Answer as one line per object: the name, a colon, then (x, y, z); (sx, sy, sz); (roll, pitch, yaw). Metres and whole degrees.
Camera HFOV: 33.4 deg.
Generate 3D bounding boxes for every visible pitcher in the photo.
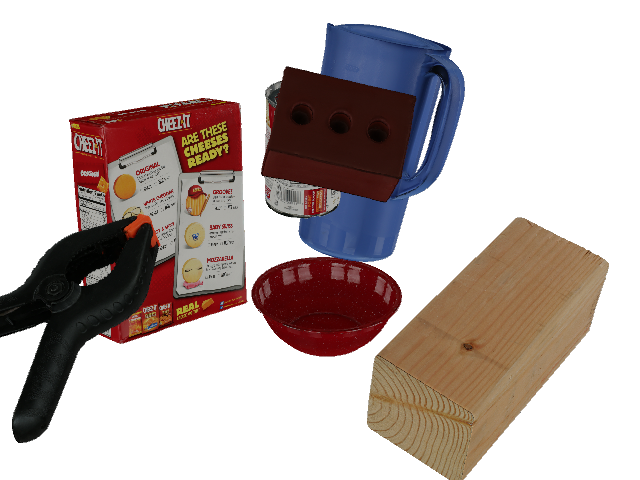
pitcher: (0.057, -0.102, 1.133); (0.145, 0.243, 0.149); (10, 16, -4)

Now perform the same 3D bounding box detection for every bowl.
bowl: (0.006, 0.078, 1.155); (0.162, 0.055, 0.162); (1, 28, -1)

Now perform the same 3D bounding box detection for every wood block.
wood block: (0.136, 0.082, 0.858); (0.091, 0.090, 0.205); (30, 49, 26)

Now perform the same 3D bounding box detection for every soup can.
soup can: (-0.014, -0.078, 0.910); (0.068, 0.102, 0.068); (2, 30, -1)

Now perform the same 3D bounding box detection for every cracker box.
cracker box: (-0.157, -0.024, 1.058); (0.163, 0.214, 0.072); (-16, 22, -42)

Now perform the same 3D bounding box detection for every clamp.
clamp: (-0.178, 0.042, 0.690); (0.120, 0.171, 0.039); (25, -36, 19)

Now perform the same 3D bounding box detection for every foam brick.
foam brick: (0.009, -0.060, 0.613); (0.078, 0.053, 0.051); (12, -14, -2)
